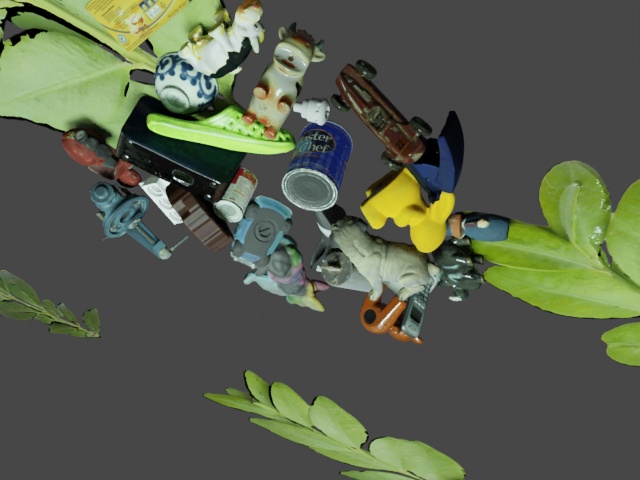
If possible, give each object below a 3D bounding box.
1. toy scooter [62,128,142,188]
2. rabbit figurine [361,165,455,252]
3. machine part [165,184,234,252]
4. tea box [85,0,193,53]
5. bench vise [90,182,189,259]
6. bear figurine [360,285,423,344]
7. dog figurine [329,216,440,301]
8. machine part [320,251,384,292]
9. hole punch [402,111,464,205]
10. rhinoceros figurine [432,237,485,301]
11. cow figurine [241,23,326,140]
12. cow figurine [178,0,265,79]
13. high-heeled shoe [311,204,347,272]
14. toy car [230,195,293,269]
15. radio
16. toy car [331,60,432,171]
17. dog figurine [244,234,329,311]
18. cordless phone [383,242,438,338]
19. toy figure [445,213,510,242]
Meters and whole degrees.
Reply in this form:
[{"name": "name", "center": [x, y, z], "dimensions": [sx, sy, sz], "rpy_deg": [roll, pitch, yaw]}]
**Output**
[{"name": "toy scooter", "center": [-0.455, -0.177, 1.140], "dimensions": [0.183, 0.075, 0.135], "rpy_deg": [36, 161, -25]}, {"name": "rabbit figurine", "center": [0.186, -0.059, 1.037], "dimensions": [0.162, 0.122, 0.173], "rpy_deg": [-35, 101, 19]}, {"name": "machine part", "center": [-0.254, -0.055, 1.129], "dimensions": [0.056, 0.180, 0.179], "rpy_deg": [-37, 127, -1]}, {"name": "tea box", "center": [-0.278, -0.386, 0.851], "dimensions": [0.170, 0.068, 0.098], "rpy_deg": [-16, 130, 36]}, {"name": "bench vise", "center": [-0.426, -0.035, 1.223], "dimensions": [0.241, 0.129, 0.223], "rpy_deg": [41, 156, 8]}, {"name": "bear figurine", "center": [0.194, 0.189, 1.348], "dimensions": [0.195, 0.120, 0.132], "rpy_deg": [17, 105, -42]}, {"name": "dog figurine", "center": [0.127, 0.021, 1.060], "dimensions": [0.172, 0.121, 0.190], "rpy_deg": [-18, 133, 20]}, {"name": "machine part", "center": [0.078, 0.073, 1.195], "dimensions": [0.079, 0.079, 0.243], "rpy_deg": [-10, 165, 29]}, {"name": "hole punch", "center": [0.209, -0.145, 0.919], "dimensions": [0.092, 0.142, 0.115], "rpy_deg": [-27, 113, 36]}, {"name": "rhinoceros figurine", "center": [0.300, 0.069, 1.170], "dimensions": [0.112, 0.073, 0.190], "rpy_deg": [-13, 140, 21]}, {"name": "cow figurine", "center": [-0.058, -0.266, 0.890], "dimensions": [0.085, 0.127, 0.195], "rpy_deg": [27, 155, -9]}, {"name": "cow figurine", "center": [-0.143, -0.321, 0.879], "dimensions": [0.167, 0.068, 0.098], "rpy_deg": [-13, 138, 36]}, {"name": "high-heeled shoe", "center": [-0.002, -0.004, 1.185], "dimensions": [0.145, 0.086, 0.248], "rpy_deg": [-14, 143, 23]}, {"name": "toy car", "center": [-0.137, -0.022, 1.201], "dimensions": [0.109, 0.161, 0.103], "rpy_deg": [24, -174, -21]}, {"name": "radio", "center": [-0.269, -0.174, 1.050], "dimensions": [0.229, 0.131, 0.073], "rpy_deg": [25, 139, -10]}, {"name": "toy car", "center": [0.093, -0.205, 0.873], "dimensions": [0.202, 0.053, 0.089], "rpy_deg": [51, 126, 13]}, {"name": "dog figurine", "center": [-0.059, 0.088, 1.312], "dimensions": [0.219, 0.108, 0.191], "rpy_deg": [29, 137, -21]}, {"name": "cordless phone", "center": [0.183, 0.113, 1.187], "dimensions": [0.146, 0.184, 0.089], "rpy_deg": [38, 141, -24]}, {"name": "toy figure", "center": [0.299, -0.026, 1.082], "dimensions": [0.155, 0.058, 0.064], "rpy_deg": [5, 134, 22]}]
